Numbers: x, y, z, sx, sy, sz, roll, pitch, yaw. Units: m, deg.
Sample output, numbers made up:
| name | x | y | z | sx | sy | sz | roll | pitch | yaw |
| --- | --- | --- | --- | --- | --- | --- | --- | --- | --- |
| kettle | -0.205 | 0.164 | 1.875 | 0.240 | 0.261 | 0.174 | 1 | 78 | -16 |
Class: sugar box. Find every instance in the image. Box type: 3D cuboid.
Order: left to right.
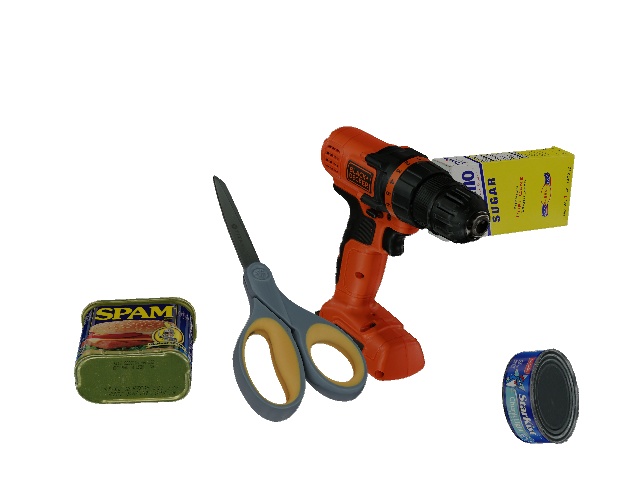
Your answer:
| name | x | y | z | sx | sy | sz | roll | pitch | yaw |
| --- | --- | --- | --- | --- | --- | --- | --- | --- | --- |
| sugar box | 0.213 | -0.055 | 1.258 | 0.176 | 0.093 | 0.048 | -9 | 21 | -26 |

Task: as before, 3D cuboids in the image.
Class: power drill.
| name | x | y | z | sx | sy | sz | roll | pitch | yaw |
| --- | --- | --- | --- | --- | --- | --- | --- | --- | --- |
| power drill | 0.060 | 0.016 | 0.871 | 0.057 | 0.188 | 0.185 | -9 | 28 | -32 |

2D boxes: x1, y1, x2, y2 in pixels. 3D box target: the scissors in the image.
| name | x | y | z | sx | sy | sz | roll | pitch | yaw |
| --- | --- | --- | --- | --- | --- | --- | --- | --- | --- |
| scissors | -0.022 | 0.034 | 0.710 | 0.096 | 0.202 | 0.016 | 10 | -45 | -18 |

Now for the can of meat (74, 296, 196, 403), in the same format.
| name | x | y | z | sx | sy | sz | roll | pitch | yaw |
| --- | --- | --- | --- | --- | --- | --- | --- | --- | --- |
| can of meat | -0.159 | 0.096 | 0.922 | 0.102 | 0.057 | 0.084 | -2 | 29 | -4 |

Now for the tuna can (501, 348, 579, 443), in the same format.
| name | x | y | z | sx | sy | sz | roll | pitch | yaw |
| --- | --- | --- | --- | --- | --- | --- | --- | --- | --- |
| tuna can | 0.202 | 0.143 | 0.978 | 0.034 | 0.086 | 0.085 | -10 | -6 | 40 |
